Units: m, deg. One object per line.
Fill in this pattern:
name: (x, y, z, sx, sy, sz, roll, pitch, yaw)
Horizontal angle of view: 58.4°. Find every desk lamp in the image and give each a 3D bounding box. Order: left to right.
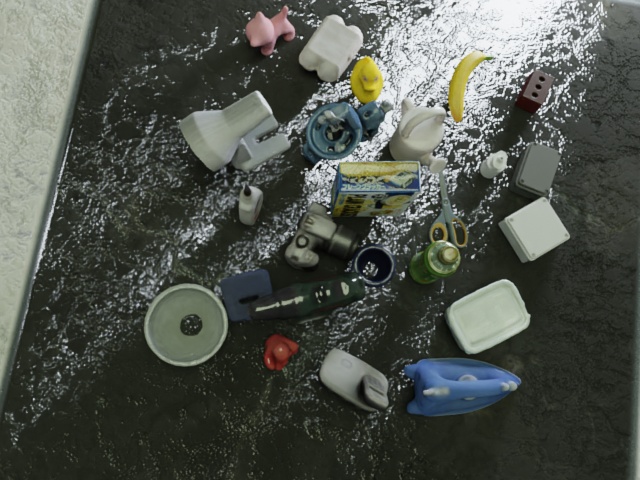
desk lamp: (-0.172, -0.222, 1.189, 0.203, 0.213, 0.118, -30, 83, -8)

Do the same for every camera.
camera: (0.011, 0.004, 1.218, 0.137, 0.101, 0.143, 24, 79, 1)

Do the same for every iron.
iron: (0.307, 0.298, 1.165, 0.258, 0.141, 0.119, -4, 80, -4)

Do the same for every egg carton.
egg carton: (0.027, -0.438, 1.313, 0.107, 0.069, 0.150, 31, 80, 2)

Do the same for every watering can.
watering can: (0.219, -0.227, 1.225, 0.101, 0.194, 0.173, -42, 85, -9)

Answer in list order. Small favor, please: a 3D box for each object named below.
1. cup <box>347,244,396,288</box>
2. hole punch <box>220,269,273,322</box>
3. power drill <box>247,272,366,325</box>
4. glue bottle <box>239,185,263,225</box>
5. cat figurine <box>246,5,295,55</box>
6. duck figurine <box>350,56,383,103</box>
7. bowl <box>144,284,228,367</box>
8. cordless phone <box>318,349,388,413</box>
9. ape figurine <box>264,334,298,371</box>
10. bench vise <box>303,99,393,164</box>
cup: (0.097, 0.065, 1.216, 0.118, 0.095, 0.091, -24, 82, -7)
hole punch: (-0.146, 0.117, 1.194, 0.108, 0.091, 0.101, -14, 81, -6)
power drill: (-0.027, 0.122, 1.141, 0.229, 0.208, 0.075, -15, 81, -6)
glue bottle: (-0.146, -0.083, 1.187, 0.037, 0.173, 0.078, 15, 79, 0)
cat figurine: (-0.117, -0.477, 1.286, 0.128, 0.117, 0.067, -41, 84, -9)
duck figurine: (0.110, -0.373, 1.298, 0.077, 0.086, 0.104, -2, 80, -4)
bowl: (-0.270, 0.176, 1.184, 0.167, 0.074, 0.167, 1, 80, -3)
cordless phone: (0.070, 0.282, 1.130, 0.147, 0.185, 0.094, 27, 80, 2)
ape figurine: (-0.081, 0.230, 1.177, 0.078, 0.092, 0.076, -16, 81, -6)
bench vise: (0.055, -0.259, 1.207, 0.121, 0.219, 0.207, 42, 80, 5)
